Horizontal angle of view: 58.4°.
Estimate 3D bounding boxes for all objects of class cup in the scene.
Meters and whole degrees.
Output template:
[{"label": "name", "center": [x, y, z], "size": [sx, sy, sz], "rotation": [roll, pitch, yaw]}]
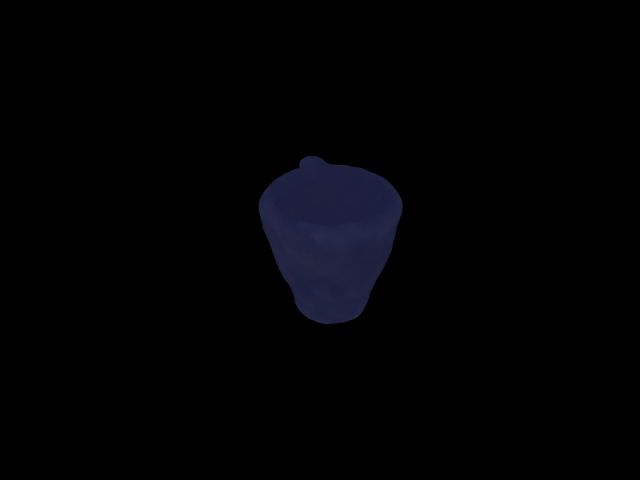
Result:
[{"label": "cup", "center": [0.004, 0.001, 0.400], "size": [0.092, 0.095, 0.117], "rotation": [-8, 35, -11]}]
